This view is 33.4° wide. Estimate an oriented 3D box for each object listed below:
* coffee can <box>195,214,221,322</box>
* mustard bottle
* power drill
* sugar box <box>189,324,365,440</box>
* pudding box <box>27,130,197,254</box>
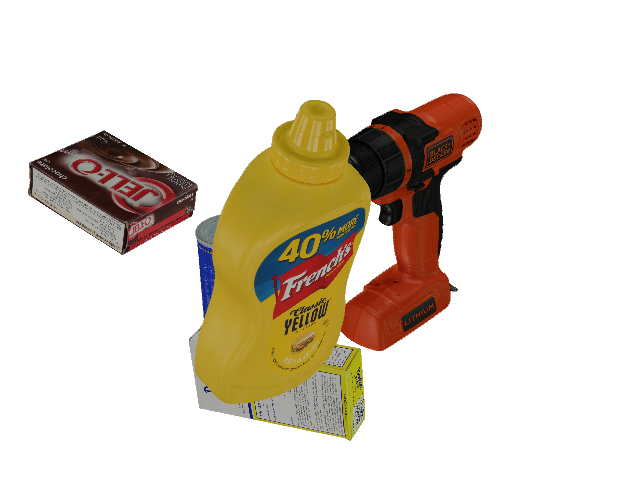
[{"bbox_3d":[-0.100,0.048,1.334,0.103,0.140,0.103,-2,25,1],"label":"coffee can"},{"bbox_3d":[-0.017,0.004,0.599,0.096,0.192,0.058,-23,52,-34],"label":"mustard bottle"},{"bbox_3d":[0.054,-0.009,0.834,0.057,0.188,0.184,30,42,35],"label":"power drill"},{"bbox_3d":[-0.044,0.142,1.095,0.176,0.093,0.048,10,33,23],"label":"sugar box"},{"bbox_3d":[-0.175,-0.042,0.900,0.114,0.039,0.089,28,35,22],"label":"pudding box"}]
